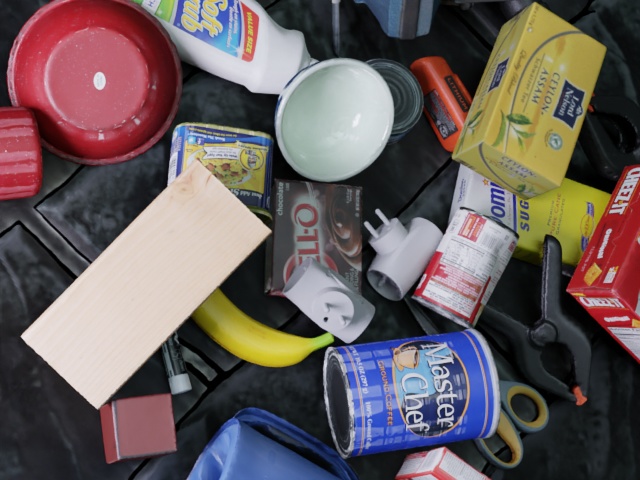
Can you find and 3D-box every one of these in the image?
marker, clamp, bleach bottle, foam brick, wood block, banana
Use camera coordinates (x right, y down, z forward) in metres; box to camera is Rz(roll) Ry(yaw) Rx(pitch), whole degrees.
[{"bbox_3d":[-0.142,0.082,0.983,0.020,0.020,0.121,-13,80,-20],"label":"marker"},{"bbox_3d":[0.228,0.083,1.074,0.120,0.039,0.171,-39,93,12],"label":"clamp"},{"bbox_3d":[-0.107,-0.219,1.050,0.250,0.068,0.102,24,73,-13],"label":"bleach bottle"},{"bbox_3d":[-0.158,0.164,0.925,0.051,0.078,0.053,-4,79,-20],"label":"foam brick"},{"bbox_3d":[0.347,-0.102,1.158,0.209,0.036,0.164,37,64,-24],"label":"clamp"},{"bbox_3d":[-0.147,0.036,0.921,0.091,0.090,0.206,44,87,-5],"label":"wood block"},{"bbox_3d":[-0.084,0.061,0.995,0.198,0.037,0.069,36,77,-4],"label":"banana"}]

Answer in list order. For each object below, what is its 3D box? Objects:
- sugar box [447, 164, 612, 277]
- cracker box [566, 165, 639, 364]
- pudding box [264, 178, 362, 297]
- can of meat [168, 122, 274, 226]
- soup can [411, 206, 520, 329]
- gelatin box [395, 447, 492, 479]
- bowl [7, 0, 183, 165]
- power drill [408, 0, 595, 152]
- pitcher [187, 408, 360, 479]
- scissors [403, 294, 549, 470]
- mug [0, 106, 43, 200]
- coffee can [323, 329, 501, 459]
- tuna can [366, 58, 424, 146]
[{"bbox_3d":[0.226,-0.025,1.115,0.176,0.048,0.093,18,72,-14],"label":"sugar box"},{"bbox_3d":[0.365,0.048,1.096,0.213,0.072,0.164,41,66,-24],"label":"cracker box"},{"bbox_3d":[-0.007,0.001,1.037,0.090,0.039,0.113,5,75,-16],"label":"pudding box"},{"bbox_3d":[-0.095,-0.061,1.016,0.102,0.058,0.084,8,72,-16],"label":"can of meat"},{"bbox_3d":[0.141,0.027,1.034,0.068,0.068,0.102,28,87,-9],"label":"soup can"},{"bbox_3d":[0.120,0.227,0.991,0.073,0.089,0.030,36,66,-6],"label":"gelatin box"},{"bbox_3d":[-0.204,-0.146,0.973,0.162,0.055,0.162,-2,99,-12],"label":"bowl"},{"bbox_3d":[0.188,-0.188,1.138,0.187,0.057,0.184,-27,85,-22],"label":"power drill"},{"bbox_3d":[-0.003,0.257,0.933,0.242,0.145,0.149,29,81,-13],"label":"pitcher"},{"bbox_3d":[0.162,0.129,1.070,0.096,0.016,0.202,-21,83,-23],"label":"scissors"},{"bbox_3d":[-0.297,-0.083,0.947,0.081,0.093,0.117,-7,43,-25],"label":"mug"},{"bbox_3d":[0.083,0.141,0.986,0.140,0.103,0.103,-6,78,-12],"label":"coffee can"},{"bbox_3d":[0.063,-0.142,1.099,0.086,0.034,0.086,4,75,-17],"label":"tuna can"}]
